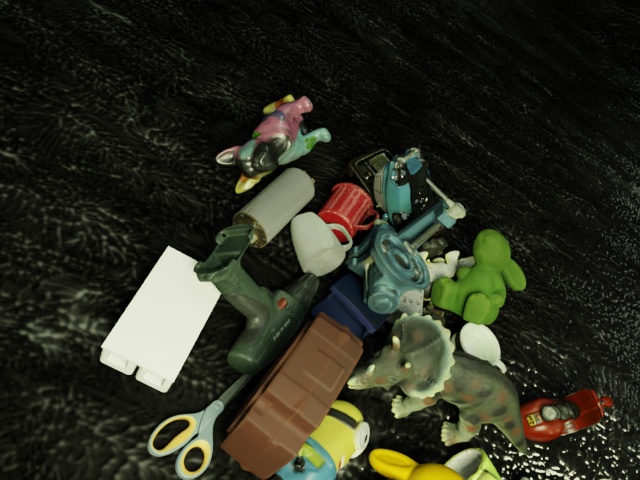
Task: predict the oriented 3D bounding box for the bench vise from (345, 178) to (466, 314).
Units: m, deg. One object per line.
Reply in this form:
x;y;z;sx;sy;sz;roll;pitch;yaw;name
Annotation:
0.146;0.007;0.903;0.129;0.240;0.224;40;32;-9;bench vise

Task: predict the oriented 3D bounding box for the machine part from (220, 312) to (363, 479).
-0.040;0.209;0.740;0.087;0.201;0.201;36;49;3;machine part

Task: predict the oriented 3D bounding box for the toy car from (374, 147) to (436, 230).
0.151;-0.096;1.026;0.103;0.161;0.109;18;45;41;toy car

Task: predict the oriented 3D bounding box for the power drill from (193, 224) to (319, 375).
-0.095;0.075;0.842;0.232;0.086;0.207;-59;137;-39;power drill

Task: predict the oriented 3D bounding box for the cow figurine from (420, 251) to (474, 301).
0.259;0.075;1.087;0.167;0.068;0.098;0;64;-25;cow figurine

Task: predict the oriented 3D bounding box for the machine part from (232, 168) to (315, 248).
-0.083;-0.062;0.992;0.079;0.079;0.243;41;49;2;machine part

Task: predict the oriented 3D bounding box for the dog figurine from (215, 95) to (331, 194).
-0.105;-0.186;1.051;0.219;0.192;0.108;-38;118;-17;dog figurine

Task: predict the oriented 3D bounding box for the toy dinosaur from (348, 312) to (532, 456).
0.234;0.242;0.875;0.405;0.192;0.131;23;52;-11;toy dinosaur

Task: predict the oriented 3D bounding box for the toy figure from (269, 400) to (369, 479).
-0.002;0.304;0.775;0.180;0.082;0.089;-29;77;-37;toy figure

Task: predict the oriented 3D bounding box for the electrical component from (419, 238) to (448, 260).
0.233;0.018;1.112;0.094;0.063;0.021;-3;58;-42;electrical component

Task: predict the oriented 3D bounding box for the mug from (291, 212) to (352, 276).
-0.002;-0.003;0.986;0.109;0.080;0.107;-24;59;-13;mug

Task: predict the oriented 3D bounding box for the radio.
0.144;-0.078;1.128;0.131;0.073;0.230;-23;71;-38;radio

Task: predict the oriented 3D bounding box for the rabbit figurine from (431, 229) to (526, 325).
0.316;0.068;1.004;0.159;0.170;0.121;14;8;-35;rabbit figurine

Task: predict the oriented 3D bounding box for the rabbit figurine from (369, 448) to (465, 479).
0.123;0.373;0.753;0.173;0.162;0.121;-30;109;-5;rabbit figurine

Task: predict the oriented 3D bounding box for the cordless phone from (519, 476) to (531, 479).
0.334;0.480;0.835;0.146;0.088;0.184;42;44;4;cordless phone

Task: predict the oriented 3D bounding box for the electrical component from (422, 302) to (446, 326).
0.198;0.163;0.986;0.045;0.078;0.102;28;51;7;electrical component

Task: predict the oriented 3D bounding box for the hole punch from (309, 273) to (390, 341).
0.062;0.117;0.940;0.142;0.092;0.116;44;45;10;hole punch

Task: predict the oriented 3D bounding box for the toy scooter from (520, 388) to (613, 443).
0.446;0.315;0.976;0.184;0.135;0.075;1;59;-27;toy scooter
